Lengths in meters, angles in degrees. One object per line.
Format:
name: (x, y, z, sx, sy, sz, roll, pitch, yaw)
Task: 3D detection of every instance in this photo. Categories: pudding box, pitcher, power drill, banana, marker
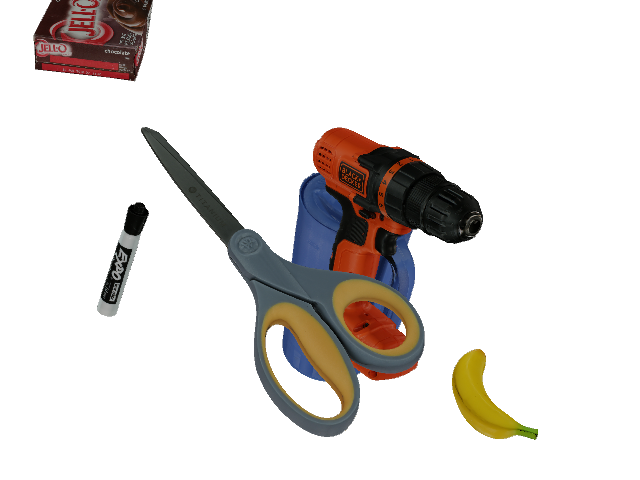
pudding box: (-0.203, -0.188, 0.964, 0.090, 0.039, 0.113, 7, 33, -5)
pitcher: (0.030, 0.051, 1.222, 0.145, 0.243, 0.149, 14, 38, 4)
power drill: (0.054, 0.016, 0.876, 0.057, 0.188, 0.185, -9, 28, -33)
banana: (0.193, 0.186, 1.281, 0.069, 0.037, 0.198, 9, 23, -16)
marker: (-0.178, 0.017, 0.964, 0.020, 0.121, 0.020, 17, 30, -11)

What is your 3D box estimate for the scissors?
scissors: (-0.017, 0.006, 0.554, 0.096, 0.202, 0.016, -16, -30, -18)
